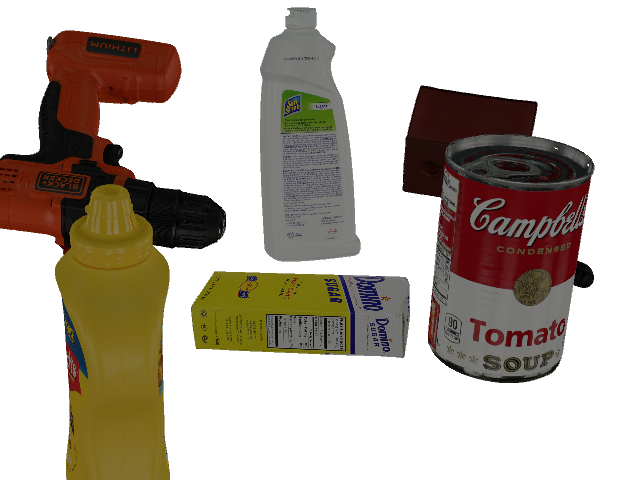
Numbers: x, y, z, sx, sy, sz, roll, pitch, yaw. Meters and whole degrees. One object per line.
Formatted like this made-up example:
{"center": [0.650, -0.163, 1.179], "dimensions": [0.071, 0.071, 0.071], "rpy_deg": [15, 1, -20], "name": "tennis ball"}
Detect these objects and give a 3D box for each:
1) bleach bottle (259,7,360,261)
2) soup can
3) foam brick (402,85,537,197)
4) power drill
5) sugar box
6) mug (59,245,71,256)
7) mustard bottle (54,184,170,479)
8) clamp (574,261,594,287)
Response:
{"center": [-0.011, -0.108, 1.083], "dimensions": [0.102, 0.251, 0.068], "rpy_deg": [-5, 16, -18], "name": "bleach bottle"}
{"center": [0.088, 0.008, 0.510], "dimensions": [0.068, 0.102, 0.068], "rpy_deg": [2, 24, -1], "name": "soup can"}
{"center": [0.096, -0.060, 0.693], "dimensions": [0.078, 0.051, 0.053], "rpy_deg": [9, -40, 9], "name": "foam brick"}
{"center": [-0.155, -0.075, 0.810], "dimensions": [0.184, 0.187, 0.057], "rpy_deg": [8, -41, -4], "name": "power drill"}
{"center": [-0.013, 0.060, 0.906], "dimensions": [0.176, 0.048, 0.093], "rpy_deg": [-1, 18, 8], "name": "sugar box"}
{"center": [-0.216, 0.034, 1.060], "dimensions": [0.093, 0.081, 0.117], "rpy_deg": [6, 30, 6], "name": "mug"}
{"center": [-0.109, 0.059, 0.569], "dimensions": [0.058, 0.192, 0.096], "rpy_deg": [-3, 30, -14], "name": "mustard bottle"}
{"center": [0.188, 0.011, 1.069], "dimensions": [0.120, 0.039, 0.171], "rpy_deg": [-10, 45, -22], "name": "clamp"}
